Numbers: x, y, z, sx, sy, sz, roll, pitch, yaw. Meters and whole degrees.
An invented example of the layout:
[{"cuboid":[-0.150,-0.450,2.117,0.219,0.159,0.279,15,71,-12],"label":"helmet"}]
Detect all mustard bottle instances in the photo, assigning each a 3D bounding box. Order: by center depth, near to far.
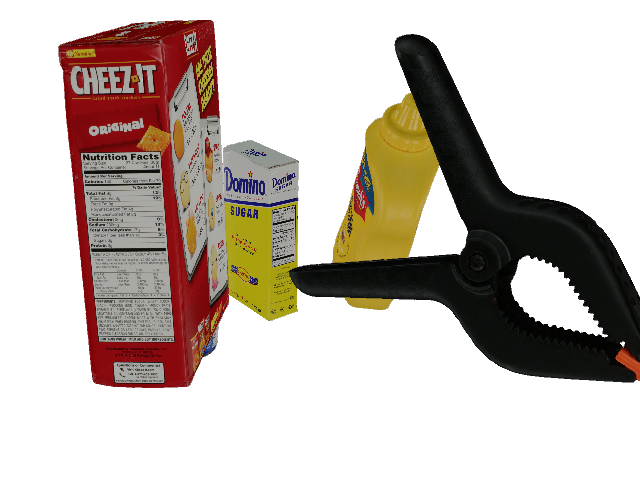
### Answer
[{"cuboid":[0.053,-0.038,0.830,0.058,0.096,0.192,7,-42,-7],"label":"mustard bottle"}]

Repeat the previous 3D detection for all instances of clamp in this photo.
[{"cuboid":[0.089,-0.002,0.561,0.210,0.165,0.036,29,25,25],"label":"clamp"}]

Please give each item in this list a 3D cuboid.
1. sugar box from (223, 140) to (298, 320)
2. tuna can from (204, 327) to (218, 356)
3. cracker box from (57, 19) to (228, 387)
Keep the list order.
[{"cuboid":[-0.065,-0.011,1.155,0.048,0.176,0.093,-18,28,-33],"label":"sugar box"},{"cuboid":[-0.130,0.074,0.920,0.086,0.034,0.086,5,15,-2],"label":"tuna can"},{"cuboid":[-0.110,-0.031,0.705,0.072,0.214,0.164,-1,15,5],"label":"cracker box"}]
